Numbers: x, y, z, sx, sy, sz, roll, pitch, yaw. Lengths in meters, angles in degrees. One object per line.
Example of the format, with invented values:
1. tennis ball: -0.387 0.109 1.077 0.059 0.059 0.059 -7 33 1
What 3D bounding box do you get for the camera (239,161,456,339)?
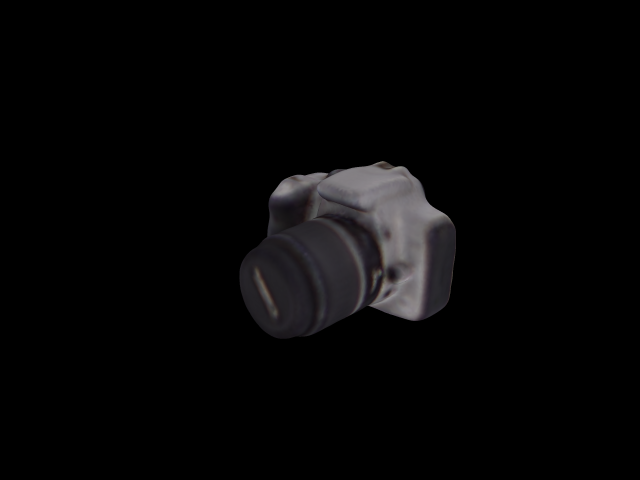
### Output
1. camera: 0.004 0.001 0.400 0.142 0.101 0.137 22 31 40
